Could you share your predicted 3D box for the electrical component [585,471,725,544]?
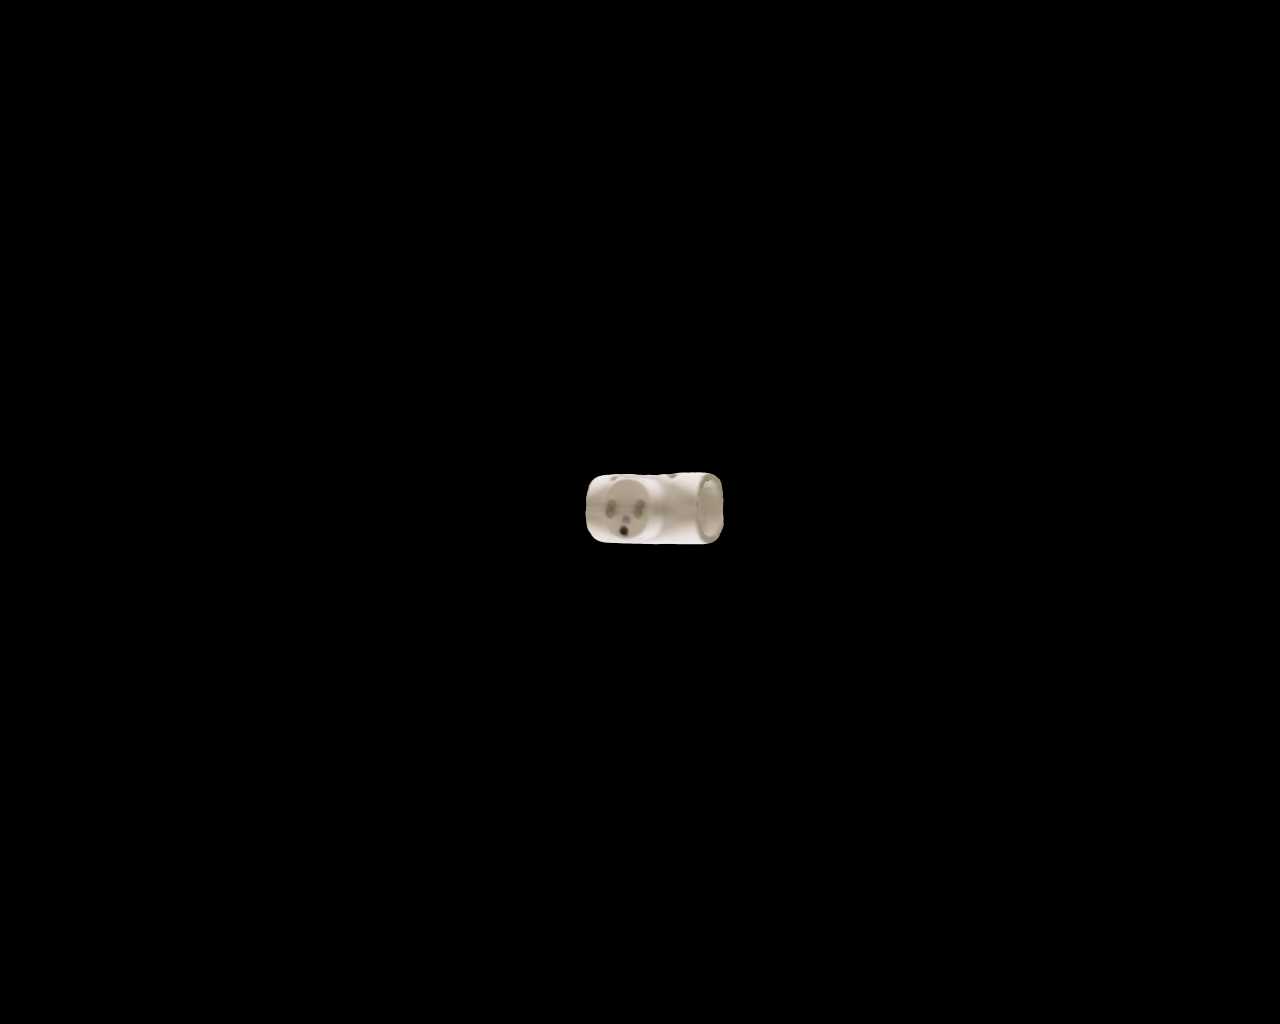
[{"bbox_3d":[0.001,-0.003,0.650,0.077,0.044,0.079,0,0,28],"label":"electrical component"}]
